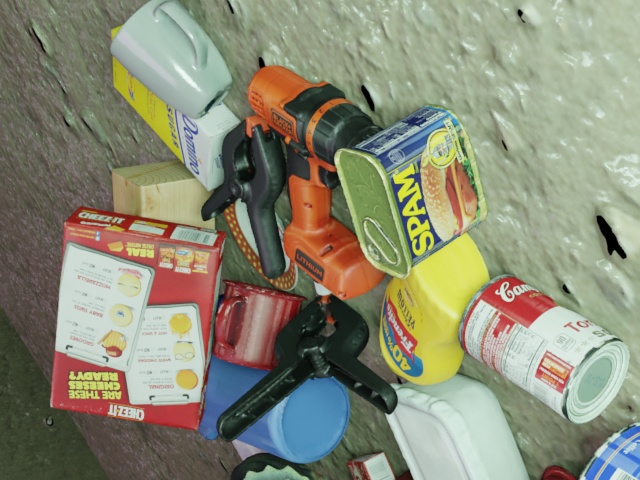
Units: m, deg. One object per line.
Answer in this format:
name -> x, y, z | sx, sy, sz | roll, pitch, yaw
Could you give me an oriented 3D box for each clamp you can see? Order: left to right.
clamp -> -0.062, -0.044, 1.038 | 0.120, 0.039, 0.172 | 41, 141, 19
clamp -> 0.007, 0.112, 1.000 | 0.165, 0.209, 0.036 | -8, 116, 19

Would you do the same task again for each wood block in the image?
wood block -> -0.177, 0.022, 1.221 | 0.090, 0.090, 0.206 | 26, 122, 54

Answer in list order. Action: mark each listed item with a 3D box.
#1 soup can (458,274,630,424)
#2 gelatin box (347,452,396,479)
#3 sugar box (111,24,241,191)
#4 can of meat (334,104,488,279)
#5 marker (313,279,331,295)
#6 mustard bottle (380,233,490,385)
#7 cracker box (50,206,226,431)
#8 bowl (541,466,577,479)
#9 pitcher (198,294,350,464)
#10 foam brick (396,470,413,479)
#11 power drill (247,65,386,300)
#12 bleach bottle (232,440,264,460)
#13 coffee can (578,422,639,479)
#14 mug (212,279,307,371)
soup can -> 0.157, 0.076, 0.755 | 0.102, 0.068, 0.068 | 34, 146, 42
gelatin box -> 0.067, 0.284, 1.192 | 0.089, 0.030, 0.073 | 66, 163, 6
sugar box -> -0.152, -0.142, 1.117 | 0.176, 0.048, 0.093 | 49, 154, 23
can of meat -> 0.068, -0.037, 0.773 | 0.058, 0.083, 0.102 | 23, 138, 52
marker -> -0.007, 0.001, 1.039 | 0.020, 0.020, 0.121 | 30, 143, 47
mustard bottle -> 0.087, 0.066, 0.884 | 0.192, 0.058, 0.096 | 102, 148, -58
cracker box -> -0.194, 0.083, 1.140 | 0.072, 0.164, 0.214 | -77, -4, -71
bowl -> 0.201, 0.268, 0.863 | 0.162, 0.055, 0.162 | 158, 90, -79
pitcher -> -0.074, 0.167, 1.249 | 0.243, 0.144, 0.149 | 11, 140, 54
foam brick -> 0.105, 0.293, 1.126 | 0.053, 0.051, 0.078 | -1, 117, 63
power drill -> 0.012, -0.042, 0.909 | 0.185, 0.057, 0.188 | 40, 147, 43
bleach bottle -> -0.069, 0.306, 1.464 | 0.103, 0.068, 0.251 | 23, 140, 56
coffee can -> 0.245, 0.192, 0.680 | 0.140, 0.102, 0.103 | 28, 142, 49
mug -> -0.072, 0.090, 1.121 | 0.093, 0.117, 0.081 | 12, 89, 27
